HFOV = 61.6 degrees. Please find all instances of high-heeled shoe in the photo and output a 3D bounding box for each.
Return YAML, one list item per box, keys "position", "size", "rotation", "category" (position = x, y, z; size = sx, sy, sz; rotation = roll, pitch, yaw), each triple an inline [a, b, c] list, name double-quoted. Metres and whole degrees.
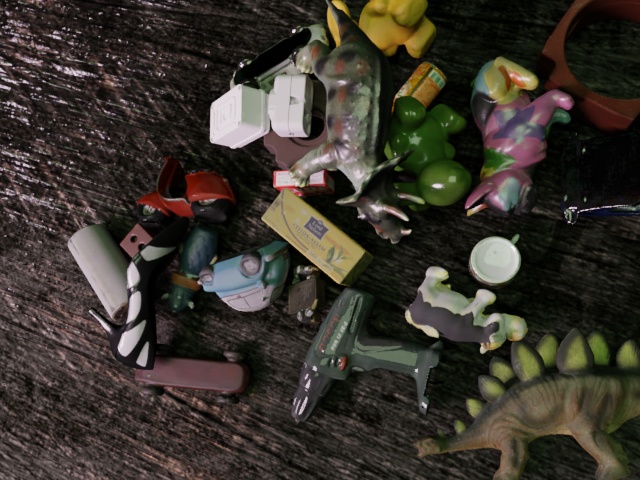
- position: [-0.264, 0.091, 0.893]
  size: [0.145, 0.086, 0.249]
  rotation: [42, 81, -9]
  category: "high-heeled shoe"

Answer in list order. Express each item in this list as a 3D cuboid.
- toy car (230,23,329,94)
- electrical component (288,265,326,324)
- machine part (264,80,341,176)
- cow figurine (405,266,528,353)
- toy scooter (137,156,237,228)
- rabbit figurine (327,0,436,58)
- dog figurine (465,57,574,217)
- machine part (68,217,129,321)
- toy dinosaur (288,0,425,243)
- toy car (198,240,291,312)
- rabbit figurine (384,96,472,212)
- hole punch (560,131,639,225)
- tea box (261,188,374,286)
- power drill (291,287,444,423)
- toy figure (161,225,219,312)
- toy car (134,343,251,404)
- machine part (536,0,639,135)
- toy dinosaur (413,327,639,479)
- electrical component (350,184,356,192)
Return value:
- position: [-0.074, -0.308, 0.943]
  size: [0.202, 0.056, 0.073]
  rotation: [-24, 55, 23]
  category: "toy car"
- position: [-0.023, 0.087, 0.874]
  size: [0.078, 0.045, 0.102]
  rotation: [-13, 64, 36]
  category: "electrical component"
- position: [-0.013, -0.195, 0.926]
  size: [0.180, 0.056, 0.179]
  rotation: [-2, 82, 13]
  category: "machine part"
- position: [0.217, 0.119, 0.796]
  size: [0.167, 0.068, 0.098]
  rotation: [27, 61, 17]
  category: "cow figurine"
- position: [-0.236, -0.094, 0.958]
  size: [0.184, 0.075, 0.135]
  rotation: [-5, 65, 9]
  category: "toy scooter"
- position: [0.082, -0.341, 0.893]
  size: [0.162, 0.121, 0.173]
  rotation: [41, 97, 20]
  category: "rabbit figurine"
- position: [0.273, -0.142, 0.822]
  size: [0.192, 0.108, 0.219]
  rotation: [37, 94, 15]
  category: "dog figurine"
- position: [-0.380, 0.057, 0.969]
  size: [0.079, 0.079, 0.243]
  rotation: [-41, 74, 5]
  category: "machine part"
- position: [0.055, -0.195, 0.780]
  size: [0.192, 0.131, 0.404]
  rotation: [-4, 88, 46]
  category: "toy dinosaur"
- position: [-0.115, 0.067, 0.890]
  size: [0.162, 0.109, 0.103]
  rotation: [-20, 95, 19]
  category: "toy car"
- position: [0.156, -0.113, 0.817]
  size: [0.159, 0.121, 0.170]
  rotation: [-54, 40, 34]
  category: "rabbit figurine"
- position: [0.425, -0.091, 0.794]
  size: [0.116, 0.092, 0.142]
  rotation: [-3, 83, 43]
  category: "hole punch"
- position: [-0.002, -0.003, 0.872]
  size: [0.170, 0.098, 0.068]
  rotation: [38, 93, 14]
  category: "tea box"
- position: [0.078, 0.201, 0.837]
  size: [0.208, 0.086, 0.232]
  rotation: [15, 83, 23]
  category: "power drill"
- position: [-0.223, 0.053, 0.941]
  size: [0.064, 0.057, 0.154]
  rotation: [24, 93, 23]
  category: "toy figure"
- position: [-0.215, 0.226, 0.914]
  size: [0.202, 0.053, 0.089]
  rotation: [2, 76, 11]
  category: "toy car"
- position: [0.450, -0.275, 0.807]
  size: [0.202, 0.087, 0.201]
  rotation: [34, 90, 18]
  category: "machine part"
- position: [0.359, 0.224, 0.746]
  size: [0.472, 0.105, 0.198]
  rotation: [-14, 75, 7]
  category: "toy dinosaur"
- position: [0.083, -0.095, 0.904]
  size: [0.063, 0.021, 0.094]
  rotation: [-46, 75, 4]
  category: "electrical component"
